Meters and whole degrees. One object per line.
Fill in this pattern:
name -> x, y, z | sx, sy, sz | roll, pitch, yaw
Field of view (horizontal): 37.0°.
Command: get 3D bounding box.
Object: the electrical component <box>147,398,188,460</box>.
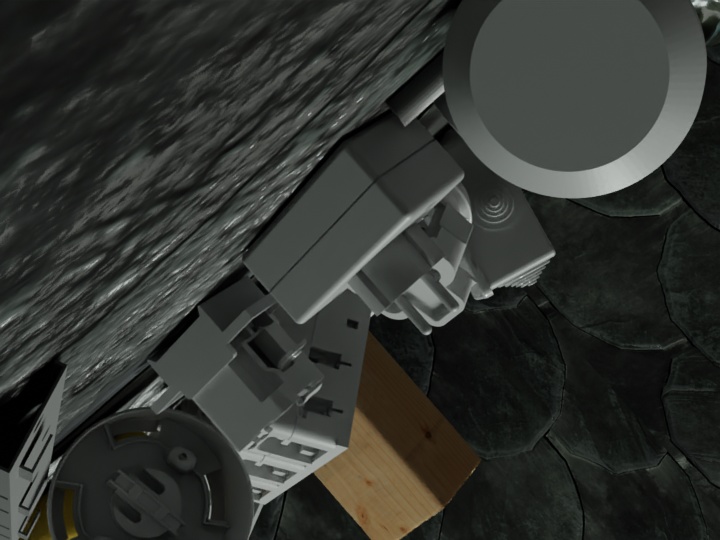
electrical component -> -0.129, 0.127, 0.786 | 0.048, 0.066, 0.055 | -7, 175, 13

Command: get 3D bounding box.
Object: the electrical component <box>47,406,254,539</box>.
electrical component -> -0.110, 0.121, 0.550 | 0.099, 0.099, 0.064 | -40, -178, -26

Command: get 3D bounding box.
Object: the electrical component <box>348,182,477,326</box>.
electrical component -> 0.023, -0.018, 0.530 | 0.058, 0.078, 0.057 | -43, -164, 43

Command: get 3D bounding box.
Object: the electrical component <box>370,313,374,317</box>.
electrical component -> 0.000, 0.000, 0.640 | 0.056, 0.050, 0.089 | -39, 176, -31

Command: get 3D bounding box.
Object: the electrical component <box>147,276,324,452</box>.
electrical component -> -0.055, 0.045, 0.498 | 0.081, 0.063, 0.042 | -44, 175, 33

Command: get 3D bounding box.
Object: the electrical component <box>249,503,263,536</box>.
electrical component -> -0.105, 0.145, 0.854 | 0.121, 0.079, 0.063 | -66, 151, -12

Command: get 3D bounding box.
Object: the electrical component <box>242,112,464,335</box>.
electrical component -> 0.009, -0.007, 0.434 | 0.083, 0.075, 0.047 | -44, 176, 41

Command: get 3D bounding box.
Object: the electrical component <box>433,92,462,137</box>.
electrical component -> 0.075, -0.085, 0.451 | 0.077, 0.044, 0.079 | -43, 177, 17

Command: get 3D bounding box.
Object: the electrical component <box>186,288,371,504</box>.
electrical component -> -0.054, 0.070, 0.616 | 0.150, 0.062, 0.089 | 134, -29, -59

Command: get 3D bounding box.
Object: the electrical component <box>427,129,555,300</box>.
electrical component -> 0.071, -0.032, 0.633 | 0.048, 0.099, 0.100 | -29, 177, 1

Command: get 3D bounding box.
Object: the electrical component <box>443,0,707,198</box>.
electrical component -> 0.071, -0.067, 0.348 | 0.080, 0.080, 0.051 | -43, -178, 28

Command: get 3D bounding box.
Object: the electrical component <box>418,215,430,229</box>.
electrical component -> 0.071, -0.049, 0.868 | 0.066, 0.048, 0.055 | -39, -177, -40
